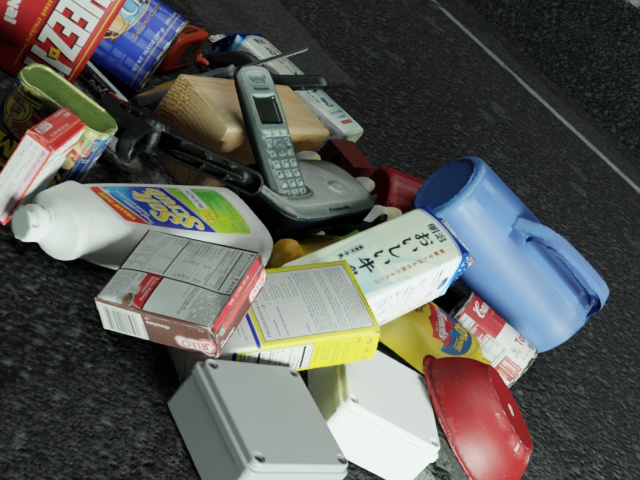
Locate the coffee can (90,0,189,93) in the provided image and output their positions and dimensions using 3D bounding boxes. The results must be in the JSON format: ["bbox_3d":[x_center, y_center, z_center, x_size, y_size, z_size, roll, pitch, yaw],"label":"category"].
[{"bbox_3d":[-0.236,-0.250,1.215,0.140,0.103,0.102,35,24,-10],"label":"coffee can"}]

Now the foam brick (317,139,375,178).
[{"bbox_3d":[0.019,-0.079,1.317,0.051,0.078,0.053,4,42,-55],"label":"foam brick"}]

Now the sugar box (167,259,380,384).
[{"bbox_3d":[-0.045,0.070,0.920,0.176,0.048,0.093,-7,44,-19],"label":"sugar box"}]

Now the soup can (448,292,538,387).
[{"bbox_3d":[0.191,0.118,1.234,0.102,0.069,0.068,42,24,3],"label":"soup can"}]

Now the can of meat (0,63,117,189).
[{"bbox_3d":[-0.244,-0.096,0.960,0.102,0.084,0.057,37,24,-6],"label":"can of meat"}]

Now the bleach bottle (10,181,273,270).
[{"bbox_3d":[-0.159,-0.007,0.955,0.250,0.068,0.103,1,41,-52],"label":"bleach bottle"}]

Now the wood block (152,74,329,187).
[{"bbox_3d":[-0.093,-0.121,1.213,0.090,0.091,0.205,49,25,19],"label":"wood block"}]

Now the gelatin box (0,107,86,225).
[{"bbox_3d":[-0.242,-0.064,0.900,0.030,0.089,0.073,37,24,-5],"label":"gelatin box"}]

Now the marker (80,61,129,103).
[{"bbox_3d":[-0.235,-0.166,1.167,0.121,0.020,0.020,44,24,18],"label":"marker"}]

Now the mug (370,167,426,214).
[{"bbox_3d":[0.096,-0.051,1.370,0.081,0.093,0.117,19,27,-29],"label":"mug"}]

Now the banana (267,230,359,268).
[{"bbox_3d":[-0.019,0.012,1.107,0.037,0.070,0.197,52,20,8],"label":"banana"}]

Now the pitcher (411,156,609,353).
[{"bbox_3d":[0.229,0.014,1.299,0.242,0.149,0.145,47,18,-23],"label":"pitcher"}]

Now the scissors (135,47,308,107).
[{"bbox_3d":[-0.116,-0.193,1.235,0.096,0.201,0.016,-131,-157,-74],"label":"scissors"}]

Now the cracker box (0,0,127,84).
[{"bbox_3d":[-0.308,-0.261,1.058,0.213,0.164,0.072,31,28,-18],"label":"cracker box"}]

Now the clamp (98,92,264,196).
[{"bbox_3d":[-0.159,-0.100,1.070,0.164,0.036,0.210,17,13,-35],"label":"clamp"}]

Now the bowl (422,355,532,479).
[{"bbox_3d":[0.161,0.174,1.038,0.162,0.055,0.162,56,15,-24],"label":"bowl"}]

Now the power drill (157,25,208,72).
[{"bbox_3d":[-0.242,-0.289,1.332,0.187,0.057,0.184,41,24,3],"label":"power drill"}]

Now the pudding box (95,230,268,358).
[{"bbox_3d":[-0.111,0.041,0.864,0.114,0.039,0.090,13,46,22],"label":"pudding box"}]

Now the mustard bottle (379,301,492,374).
[{"bbox_3d":[0.116,0.105,1.161,0.191,0.058,0.096,38,25,-4],"label":"mustard bottle"}]

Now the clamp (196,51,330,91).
[{"bbox_3d":[-0.085,-0.177,1.347,0.171,0.120,0.039,22,-9,11],"label":"clamp"}]
